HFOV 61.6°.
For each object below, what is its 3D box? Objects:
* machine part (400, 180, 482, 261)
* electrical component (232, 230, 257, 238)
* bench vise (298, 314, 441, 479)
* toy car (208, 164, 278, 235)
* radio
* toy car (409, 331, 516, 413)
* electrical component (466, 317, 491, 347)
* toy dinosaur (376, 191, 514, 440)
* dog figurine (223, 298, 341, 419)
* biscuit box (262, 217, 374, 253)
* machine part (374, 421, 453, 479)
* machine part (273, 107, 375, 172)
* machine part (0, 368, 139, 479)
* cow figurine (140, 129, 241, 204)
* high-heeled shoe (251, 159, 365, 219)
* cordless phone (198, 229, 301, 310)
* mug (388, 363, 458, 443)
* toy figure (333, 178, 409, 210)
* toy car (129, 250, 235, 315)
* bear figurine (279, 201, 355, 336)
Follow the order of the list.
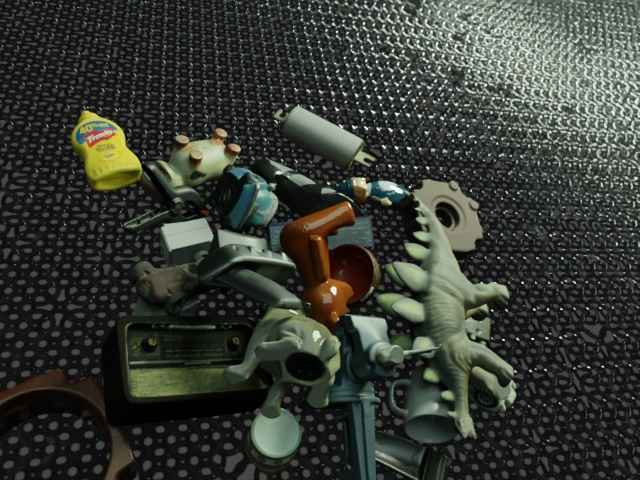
[{"bbox_3d":[0.245,-0.041,1.079,0.179,0.056,0.179,12,60,-22],"label":"machine part"},{"bbox_3d":[-0.155,0.017,0.970,0.063,0.021,0.094,31,52,10],"label":"electrical component"},{"bbox_3d":[0.050,0.233,0.751,0.129,0.224,0.240,16,62,-39],"label":"bench vise"},{"bbox_3d":[-0.135,-0.070,0.994,0.103,0.109,0.162,25,6,-35],"label":"toy car"},{"bbox_3d":[-0.180,0.176,0.752,0.229,0.073,0.131,10,45,-41],"label":"radio"},{"bbox_3d":[0.239,0.209,0.907,0.202,0.056,0.073,37,45,13],"label":"toy car"},{"bbox_3d":[0.271,0.153,0.966,0.078,0.045,0.102,23,50,5],"label":"electrical component"},{"bbox_3d":[0.199,0.096,0.880,0.199,0.105,0.471,15,45,-9],"label":"toy dinosaur"},{"bbox_3d":[-0.028,0.126,0.747,0.172,0.121,0.191,-19,26,24],"label":"dog figurine"},{"bbox_3d":[-0.002,-0.003,0.992,0.203,0.059,0.062,-4,84,-19],"label":"biscuit box"},{"bbox_3d":[0.124,0.325,0.793,0.139,0.039,0.084,27,55,4],"label":"machine part"},{"bbox_3d":[0.006,-0.220,1.169,0.243,0.079,0.079,29,50,7],"label":"machine part"},{"bbox_3d":[-0.346,0.281,0.664,0.201,0.087,0.201,-24,63,-32],"label":"machine part"},{"bbox_3d":[-0.252,-0.130,1.011,0.085,0.127,0.195,42,39,17],"label":"cow figurine"},{"bbox_3d":[-0.024,-0.088,1.082,0.248,0.086,0.145,26,11,-21],"label":"high-heeled shoe"},{"bbox_3d":[-0.075,0.059,0.789,0.184,0.088,0.146,24,6,39],"label":"cordless phone"},{"bbox_3d":[0.160,0.248,0.843,0.110,0.080,0.107,13,38,-1],"label":"mug"},{"bbox_3d":[0.105,-0.099,1.116,0.154,0.064,0.057,11,94,-7],"label":"toy figure"},{"bbox_3d":[-0.203,0.058,0.841,0.089,0.053,0.202,34,20,20],"label":"toy car"},{"bbox_3d":[0.013,0.053,0.887,0.132,0.120,0.196,-22,84,-22],"label":"bear figurine"}]
